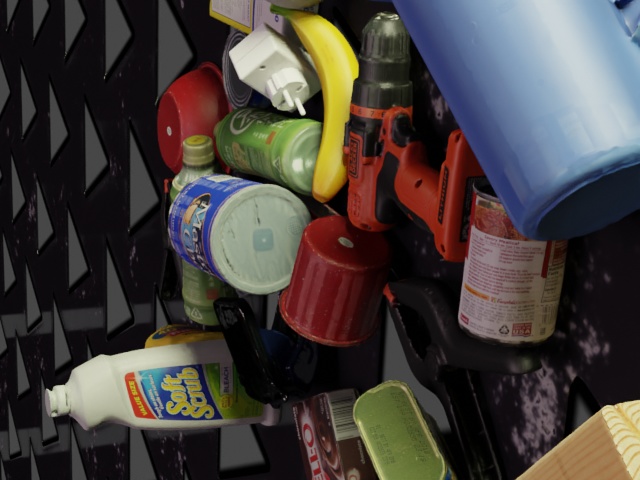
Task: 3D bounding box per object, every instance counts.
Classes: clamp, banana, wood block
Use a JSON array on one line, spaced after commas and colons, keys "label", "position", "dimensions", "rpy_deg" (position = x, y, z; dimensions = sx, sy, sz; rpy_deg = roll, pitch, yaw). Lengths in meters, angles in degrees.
[{"label": "clamp", "position": [-0.189, 0.007, 1.400], "dimensions": [0.120, 0.039, 0.171], "rpy_deg": [-13, 79, 58]}, {"label": "banana", "position": [0.007, -0.127, 0.953], "dimensions": [0.037, 0.069, 0.198], "rpy_deg": [95, 163, -70]}, {"label": "clamp", "position": [0.105, 0.089, 0.822], "dimensions": [0.210, 0.036, 0.165], "rpy_deg": [-118, 26, -43]}, {"label": "wood block", "position": [0.170, 0.183, 0.660], "dimensions": [0.206, 0.090, 0.091], "rpy_deg": [-59, 42, 50]}]

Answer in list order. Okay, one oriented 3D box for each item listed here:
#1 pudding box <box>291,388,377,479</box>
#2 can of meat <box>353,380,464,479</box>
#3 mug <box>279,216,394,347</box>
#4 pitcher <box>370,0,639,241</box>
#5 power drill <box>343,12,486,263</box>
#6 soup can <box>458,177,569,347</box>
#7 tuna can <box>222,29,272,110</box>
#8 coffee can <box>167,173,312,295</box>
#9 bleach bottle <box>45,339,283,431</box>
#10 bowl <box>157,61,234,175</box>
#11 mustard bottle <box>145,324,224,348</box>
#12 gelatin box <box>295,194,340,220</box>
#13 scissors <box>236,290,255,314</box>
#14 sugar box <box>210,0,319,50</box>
[{"label": "pudding box", "position": [0.014, 0.204, 1.028], "dimensions": [0.090, 0.039, 0.113], "rpy_deg": [-33, 64, 61]}, {"label": "can of meat", "position": [0.072, 0.171, 0.846], "dimensions": [0.102, 0.057, 0.084], "rpy_deg": [65, -176, 34]}, {"label": "mug", "position": [0.020, 0.027, 0.940], "dimensions": [0.117, 0.093, 0.082], "rpy_deg": [-60, -13, -55]}, {"label": "pitcher", "position": [0.133, -0.131, 0.656], "dimensions": [0.149, 0.144, 0.243], "rpy_deg": [109, 143, -61]}, {"label": "power drill", "position": [0.080, -0.075, 0.834], "dimensions": [0.188, 0.057, 0.184], "rpy_deg": [-141, 48, -59]}, {"label": "soup can", "position": [0.133, 0.014, 0.729], "dimensions": [0.069, 0.068, 0.102], "rpy_deg": [35, 126, 57]}, {"label": "tuna can", "position": [-0.074, -0.182, 1.141], "dimensions": [0.086, 0.033, 0.086], "rpy_deg": [18, 110, 61]}, {"label": "coffee can", "position": [-0.080, -0.009, 1.039], "dimensions": [0.140, 0.102, 0.103], "rpy_deg": [-162, 70, -64]}, {"label": "bleach bottle", "position": [-0.165, 0.164, 1.140], "dimensions": [0.068, 0.250, 0.102], "rpy_deg": [21, 113, 61]}, {"label": "bowl", "position": [-0.157, -0.135, 1.293], "dimensions": [0.162, 0.055, 0.162], "rpy_deg": [19, 111, 62]}, {"label": "mustard bottle", "position": [-0.160, 0.135, 1.298], "dimensions": [0.192, 0.096, 0.058], "rpy_deg": [-1, 94, 64]}, {"label": "gelatin box", "position": [-0.007, 0.001, 1.044], "dimensions": [0.089, 0.030, 0.073], "rpy_deg": [39, 128, 55]}, {"label": "scissors", "position": [-0.068, 0.040, 1.172], "dimensions": [0.016, 0.096, 0.201], "rpy_deg": [-85, -25, -58]}, {"label": "sugar box", "position": [-0.058, -0.257, 1.086], "dimensions": [0.176, 0.048, 0.093], "rpy_deg": [36, 126, 52]}]
